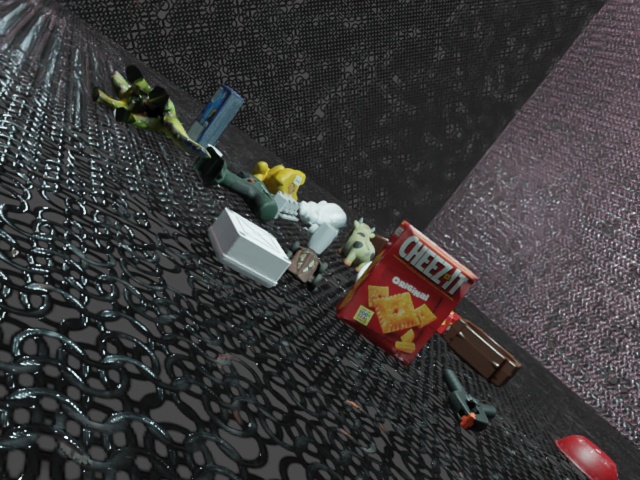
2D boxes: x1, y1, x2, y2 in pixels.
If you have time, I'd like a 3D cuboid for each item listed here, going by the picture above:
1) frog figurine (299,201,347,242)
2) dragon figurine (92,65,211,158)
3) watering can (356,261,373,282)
[{"bbox_3d":[0.005,-0.083,1.651,0.157,0.121,0.140,47,22,-26],"label":"frog figurine"},{"bbox_3d":[-0.377,-0.283,1.227,0.413,0.122,0.241,41,0,12],"label":"dragon figurine"},{"bbox_3d":[0.234,0.120,1.310,0.227,0.102,0.351,45,36,22],"label":"watering can"}]
